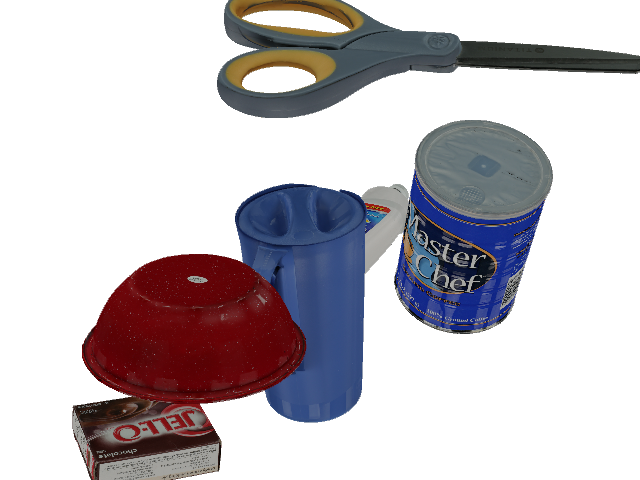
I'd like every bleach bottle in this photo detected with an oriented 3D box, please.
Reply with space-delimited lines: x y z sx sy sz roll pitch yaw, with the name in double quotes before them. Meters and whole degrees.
"bleach bottle" 0.034 -0.006 1.328 0.103 0.068 0.250 16 36 26

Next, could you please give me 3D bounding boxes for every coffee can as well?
"coffee can" 0.117 -0.009 0.841 0.102 0.103 0.140 0 -43 -5

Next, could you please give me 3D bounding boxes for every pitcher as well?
"pitcher" -0.018 0.075 1.122 0.149 0.243 0.145 -15 32 -18

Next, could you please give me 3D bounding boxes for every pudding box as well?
"pudding box" -0.153 0.174 0.939 0.113 0.039 0.090 -8 26 -23

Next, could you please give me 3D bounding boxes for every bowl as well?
"bowl" -0.089 0.052 0.763 0.162 0.055 0.162 2 23 -1

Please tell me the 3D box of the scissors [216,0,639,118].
"scissors" 0.041 -0.076 0.487 0.202 0.016 0.096 16 49 18
